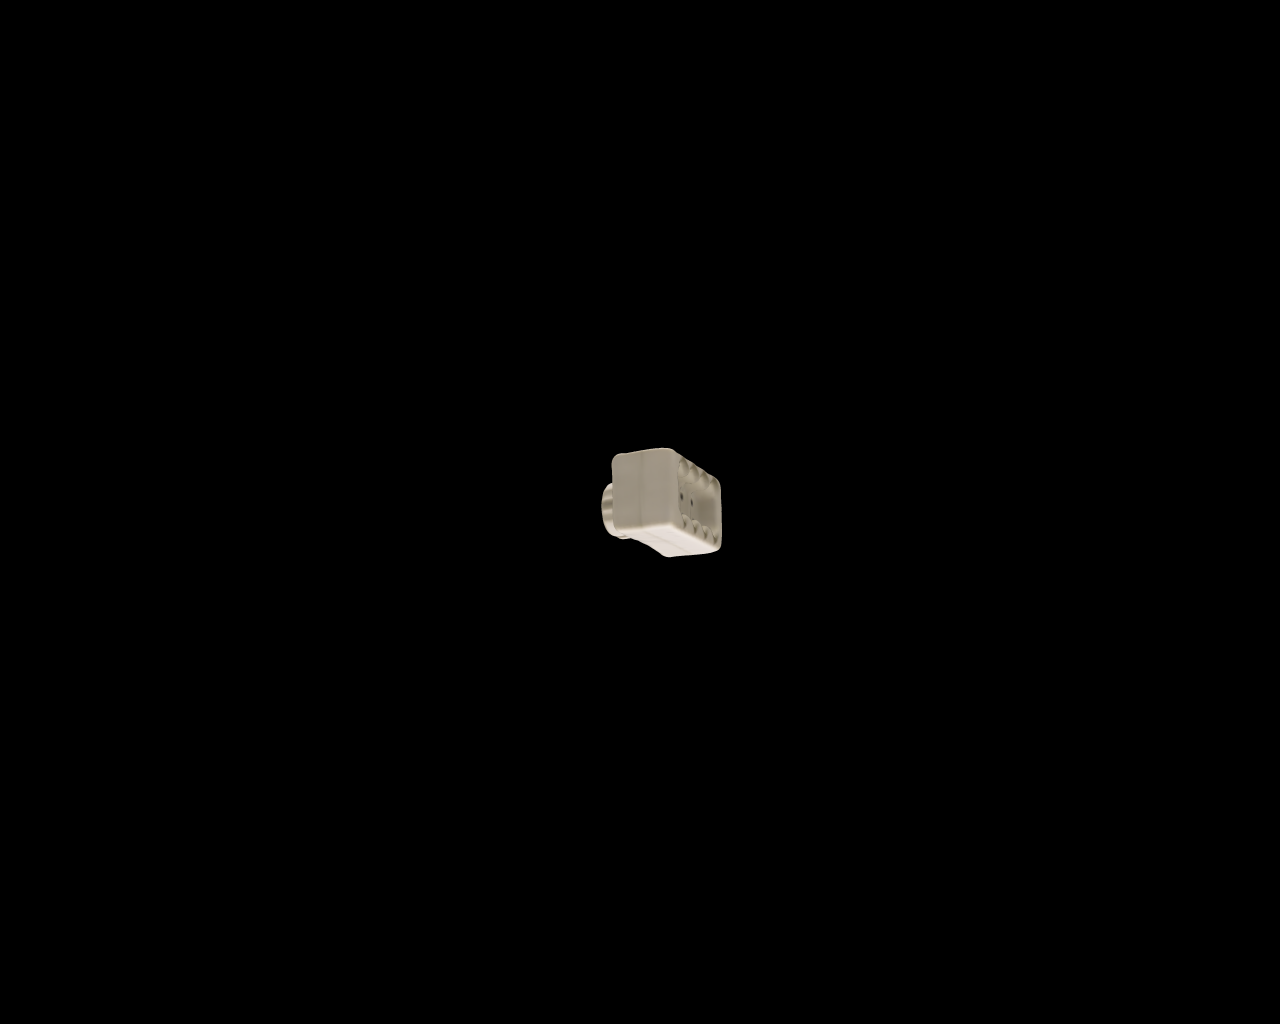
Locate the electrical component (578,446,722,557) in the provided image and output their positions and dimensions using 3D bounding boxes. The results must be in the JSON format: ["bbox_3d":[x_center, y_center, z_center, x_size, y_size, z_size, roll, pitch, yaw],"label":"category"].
[{"bbox_3d":[0.001,-0.003,0.650,0.076,0.047,0.083,-6,-15,23],"label":"electrical component"}]
